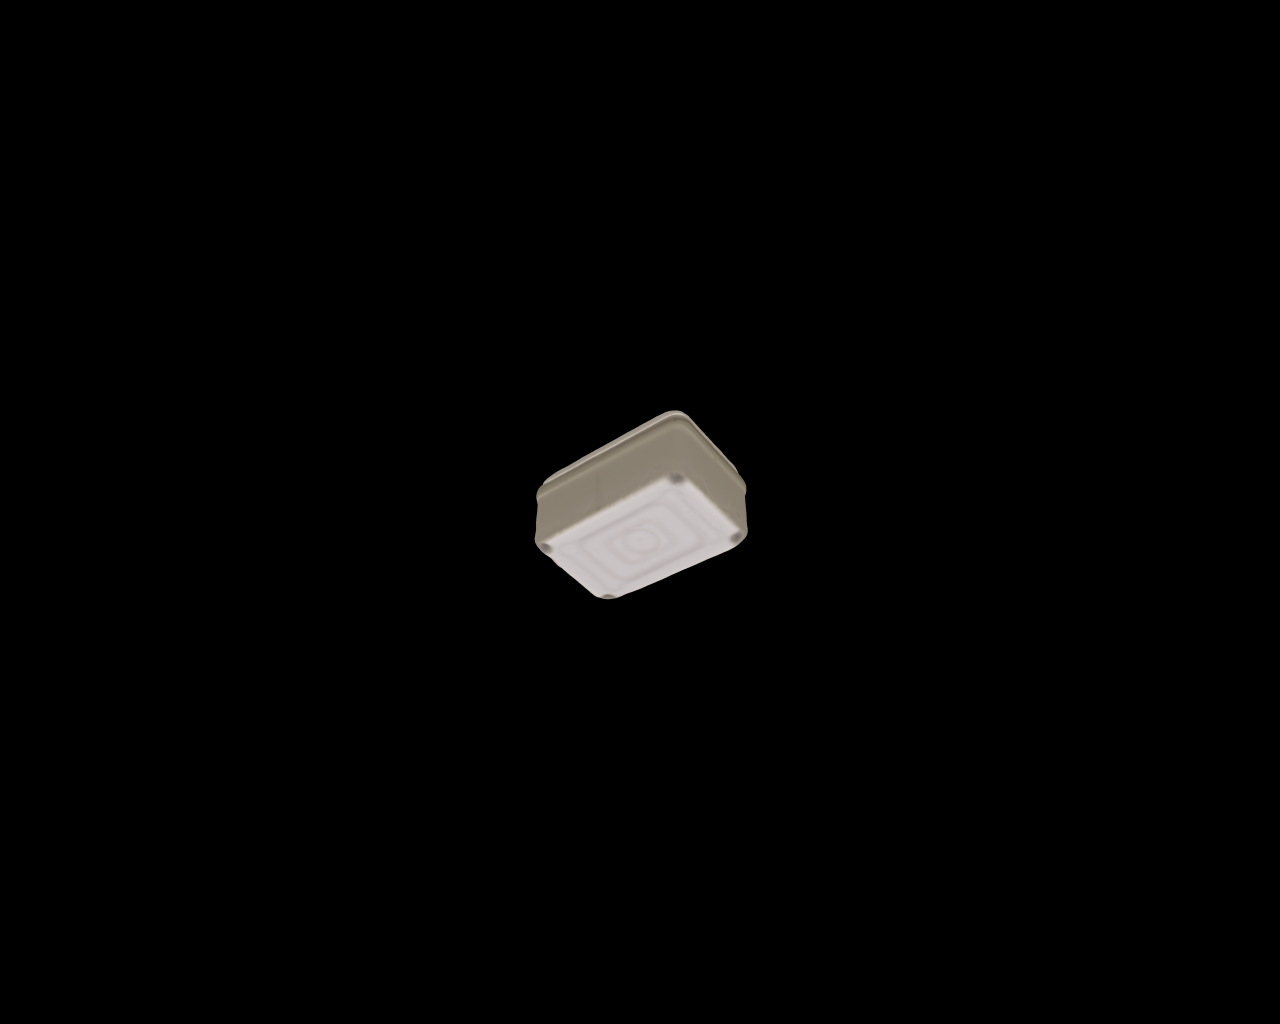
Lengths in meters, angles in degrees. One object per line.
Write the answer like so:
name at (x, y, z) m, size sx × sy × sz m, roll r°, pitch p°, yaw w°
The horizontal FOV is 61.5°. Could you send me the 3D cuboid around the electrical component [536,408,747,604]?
electrical component at (0.001, -0.003, 0.650) m, size 0.113 × 0.057 × 0.078 m, roll -26°, pitch -49°, yaw 25°
